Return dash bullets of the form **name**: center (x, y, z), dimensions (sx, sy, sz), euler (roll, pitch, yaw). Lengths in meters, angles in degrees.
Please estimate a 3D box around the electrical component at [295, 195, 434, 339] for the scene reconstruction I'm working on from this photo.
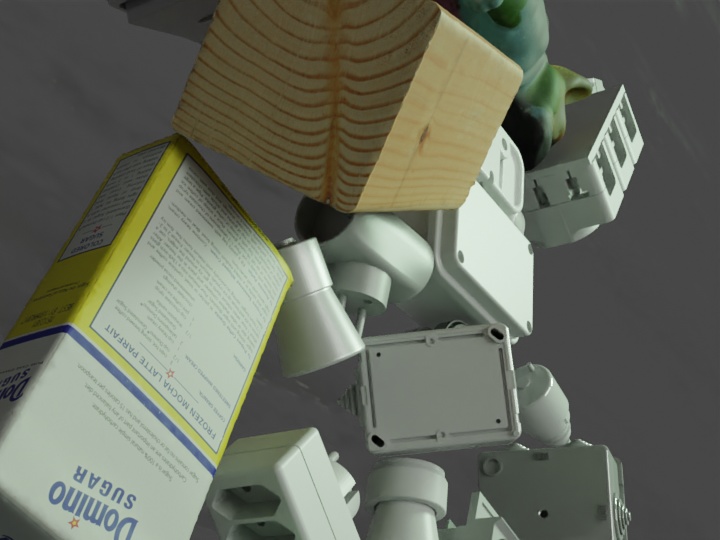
- **electrical component**: center (0.000, 0.000, 0.592), dimensions (0.077, 0.043, 0.079), euler (37, 57, -45)

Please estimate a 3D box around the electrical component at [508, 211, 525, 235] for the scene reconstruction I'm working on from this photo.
- **electrical component**: center (0.097, -0.029, 0.767), dimensions (0.062, 0.048, 0.048), euler (45, 42, -53)

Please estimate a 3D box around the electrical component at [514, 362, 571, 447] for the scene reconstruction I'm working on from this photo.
- **electrical component**: center (0.131, 0.102, 0.773), dimensions (0.078, 0.040, 0.040), euler (54, 37, -34)

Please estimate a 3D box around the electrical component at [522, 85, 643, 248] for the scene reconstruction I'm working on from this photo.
- **electrical component**: center (0.164, -0.081, 0.852), dimensions (0.061, 0.089, 0.150), euler (65, 32, -20)

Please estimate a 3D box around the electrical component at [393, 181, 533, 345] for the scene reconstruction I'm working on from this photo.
- **electrical component**: center (0.062, -0.005, 0.684), dimensions (0.113, 0.057, 0.078), euler (41, 45, -45)

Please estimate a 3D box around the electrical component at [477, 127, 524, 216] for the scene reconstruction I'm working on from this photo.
- **electrical component**: center (0.061, -0.072, 0.706), dimensions (0.095, 0.059, 0.053), euler (42, 44, -44)

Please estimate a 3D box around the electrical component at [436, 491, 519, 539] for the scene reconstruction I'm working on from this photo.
- **electrical component**: center (0.056, 0.170, 0.596), dimensions (0.042, 0.064, 0.081), euler (54, 37, -33)

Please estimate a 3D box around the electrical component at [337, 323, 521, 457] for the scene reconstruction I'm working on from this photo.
- **electrical component**: center (0.036, 0.068, 0.590), dimensions (0.061, 0.096, 0.061), euler (71, 13, -77)

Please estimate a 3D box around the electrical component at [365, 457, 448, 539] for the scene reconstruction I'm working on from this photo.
- **electrical component**: center (0.024, 0.134, 0.576), dimensions (0.045, 0.045, 0.055), euler (43, 44, -44)

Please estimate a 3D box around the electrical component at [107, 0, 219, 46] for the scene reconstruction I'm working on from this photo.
- **electrical component**: center (-0.069, -0.143, 0.514), dimensions (0.096, 0.062, 0.061), euler (11, 69, -58)

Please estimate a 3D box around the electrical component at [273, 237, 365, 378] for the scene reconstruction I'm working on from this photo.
- **electrical component**: center (-0.029, 0.016, 0.541), dimensions (0.044, 0.044, 0.065), euler (-22, 93, -60)

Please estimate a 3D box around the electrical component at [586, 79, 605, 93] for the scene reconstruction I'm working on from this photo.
- **electrical component**: center (0.196, -0.137, 0.967), dimensions (0.089, 0.050, 0.055), euler (-5, 83, -59)

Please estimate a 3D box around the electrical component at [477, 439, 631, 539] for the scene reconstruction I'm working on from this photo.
- **electrical component**: center (0.120, 0.158, 0.676), dimensions (0.048, 0.100, 0.099), euler (50, 37, -58)

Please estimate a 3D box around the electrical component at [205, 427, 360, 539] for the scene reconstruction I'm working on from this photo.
- **electrical component**: center (-0.025, 0.112, 0.501), dimensions (0.076, 0.047, 0.083), euler (-38, 111, -57)
